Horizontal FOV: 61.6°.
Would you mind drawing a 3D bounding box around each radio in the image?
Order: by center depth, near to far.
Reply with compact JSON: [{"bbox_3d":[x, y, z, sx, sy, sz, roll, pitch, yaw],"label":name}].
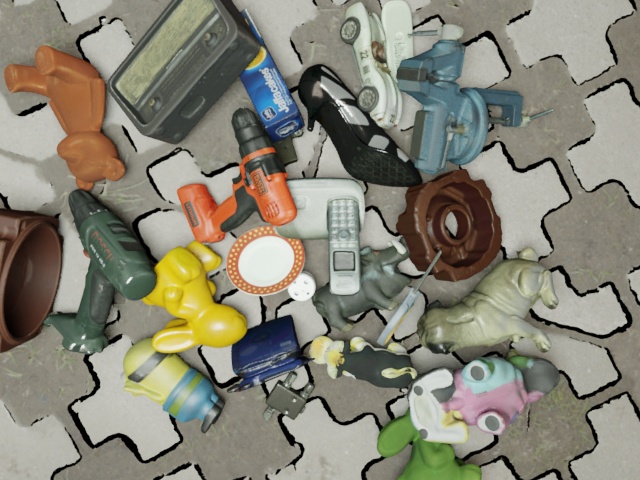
[{"bbox_3d":[-0.206,-0.262,0.810,0.229,0.073,0.131,-42,71,19],"label":"radio"}]

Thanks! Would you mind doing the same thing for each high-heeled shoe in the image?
[{"bbox_3d":[0.069,-0.186,0.882,0.248,0.086,0.145,27,53,-23],"label":"high-heeled shoe"}]

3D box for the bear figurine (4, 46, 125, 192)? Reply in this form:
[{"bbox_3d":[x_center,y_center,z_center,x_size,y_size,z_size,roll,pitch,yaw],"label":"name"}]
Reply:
[{"bbox_3d":[-0.389,-0.178,0.834,0.120,0.132,0.195,-9,88,29],"label":"bear figurine"}]

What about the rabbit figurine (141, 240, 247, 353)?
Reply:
[{"bbox_3d":[-0.198,0.108,0.845,0.173,0.122,0.162,43,94,-3],"label":"rabbit figurine"}]

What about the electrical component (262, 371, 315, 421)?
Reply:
[{"bbox_3d":[-0.054,0.269,0.901,0.063,0.021,0.094,34,91,-2],"label":"electrical component"}]

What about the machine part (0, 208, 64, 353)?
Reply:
[{"bbox_3d":[-0.465,0.056,0.799,0.087,0.201,0.201,9,91,-5],"label":"machine part"}]

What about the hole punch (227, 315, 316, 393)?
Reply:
[{"bbox_3d":[-0.082,0.178,0.856,0.142,0.115,0.092,-18,84,-1],"label":"hole punch"}]

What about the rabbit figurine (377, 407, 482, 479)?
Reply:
[{"bbox_3d":[0.173,0.333,0.878,0.159,0.121,0.170,-2,74,6],"label":"rabbit figurine"}]

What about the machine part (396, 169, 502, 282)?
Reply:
[{"bbox_3d":[0.206,-0.022,0.849,0.179,0.056,0.179,2,86,-26],"label":"machine part"}]

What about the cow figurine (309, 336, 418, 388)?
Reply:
[{"bbox_3d":[0.067,0.198,0.861,0.167,0.098,0.068,10,91,-6],"label":"cow figurine"}]

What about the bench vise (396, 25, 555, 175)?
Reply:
[{"bbox_3d":[0.231,-0.214,0.839,0.240,0.129,0.223,-2,97,-23],"label":"bench vise"}]

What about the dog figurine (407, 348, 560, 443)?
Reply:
[{"bbox_3d":[0.260,0.232,0.836,0.191,0.219,0.108,-27,72,36],"label":"dog figurine"}]

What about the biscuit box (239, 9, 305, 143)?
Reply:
[{"bbox_3d":[-0.094,-0.255,0.838,0.059,0.062,0.203,-27,76,0],"label":"biscuit box"}]

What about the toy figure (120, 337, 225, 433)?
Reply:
[{"bbox_3d":[-0.235,0.230,0.870,0.180,0.082,0.089,32,79,3],"label":"toy figure"}]

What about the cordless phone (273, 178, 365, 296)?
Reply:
[{"bbox_3d":[-0.002,-0.003,0.836,0.147,0.088,0.184,-1,75,-1],"label":"cordless phone"}]

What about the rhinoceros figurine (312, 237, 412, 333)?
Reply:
[{"bbox_3d":[0.078,0.070,0.876,0.190,0.073,0.112,-34,84,1],"label":"rhinoceros figurine"}]

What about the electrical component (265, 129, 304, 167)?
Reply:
[{"bbox_3d":[-0.075,-0.156,0.875,0.102,0.045,0.078,-12,91,0],"label":"electrical component"}]

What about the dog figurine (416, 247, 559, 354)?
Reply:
[{"bbox_3d":[0.248,0.092,0.826,0.190,0.121,0.172,6,78,-14],"label":"dog figurine"}]

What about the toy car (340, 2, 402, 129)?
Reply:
[{"bbox_3d":[0.084,-0.271,0.842,0.056,0.073,0.201,-19,80,32],"label":"toy car"}]

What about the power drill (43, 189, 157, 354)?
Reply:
[{"bbox_3d":[-0.354,0.055,0.839,0.232,0.086,0.207,34,100,30],"label":"power drill"}]
